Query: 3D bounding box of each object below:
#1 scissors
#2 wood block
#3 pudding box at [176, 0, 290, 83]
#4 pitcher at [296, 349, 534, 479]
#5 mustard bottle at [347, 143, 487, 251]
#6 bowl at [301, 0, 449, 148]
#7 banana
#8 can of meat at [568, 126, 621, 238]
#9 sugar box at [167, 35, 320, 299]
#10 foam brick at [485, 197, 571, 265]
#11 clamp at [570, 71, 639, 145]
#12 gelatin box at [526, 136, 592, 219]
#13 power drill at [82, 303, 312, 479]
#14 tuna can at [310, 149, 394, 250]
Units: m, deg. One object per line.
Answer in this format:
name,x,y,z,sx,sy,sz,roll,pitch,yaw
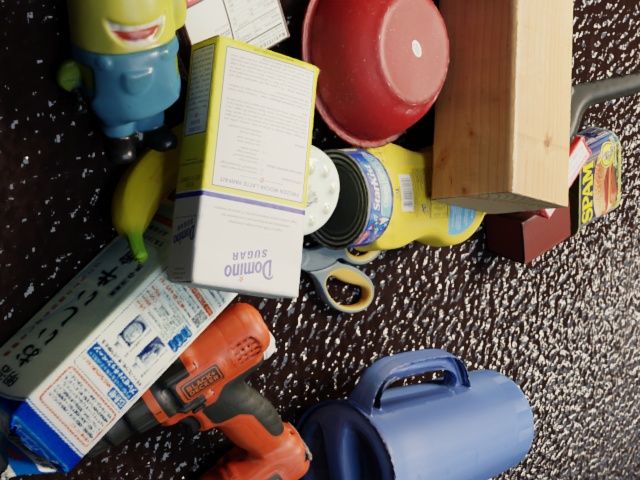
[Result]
scissors,-0.006,0.001,0.947,0.201,0.016,0.096,38,78,-44
wood block,0.165,-0.134,0.958,0.090,0.090,0.206,10,80,-43
pudding box,-0.078,-0.184,0.796,0.089,0.039,0.113,-36,129,-27
pitcher,0.102,0.190,1.041,0.242,0.149,0.145,-8,70,-44
mustard bottle,0.103,-0.041,0.997,0.191,0.058,0.096,-3,85,-42
bowl,0.059,-0.158,0.895,0.161,0.055,0.162,-4,95,-46
banana,-0.095,-0.060,0.811,0.197,0.070,0.037,-46,167,-28
can of meat,0.281,-0.065,1.156,0.083,0.058,0.102,-26,122,-36
sugar box,-0.055,-0.049,0.773,0.093,0.048,0.176,11,83,-36
foam brick,0.218,-0.018,1.118,0.078,0.053,0.051,-29,123,-32
clamp,0.225,-0.157,1.054,0.210,0.036,0.164,-42,86,-2
gelatin box,0.221,-0.071,1.084,0.089,0.073,0.030,-55,133,-13
power drill,-0.099,0.158,0.877,0.184,0.057,0.187,-31,132,-6
tuna can,0.022,-0.035,0.910,0.033,0.086,0.086,-7,110,-42
